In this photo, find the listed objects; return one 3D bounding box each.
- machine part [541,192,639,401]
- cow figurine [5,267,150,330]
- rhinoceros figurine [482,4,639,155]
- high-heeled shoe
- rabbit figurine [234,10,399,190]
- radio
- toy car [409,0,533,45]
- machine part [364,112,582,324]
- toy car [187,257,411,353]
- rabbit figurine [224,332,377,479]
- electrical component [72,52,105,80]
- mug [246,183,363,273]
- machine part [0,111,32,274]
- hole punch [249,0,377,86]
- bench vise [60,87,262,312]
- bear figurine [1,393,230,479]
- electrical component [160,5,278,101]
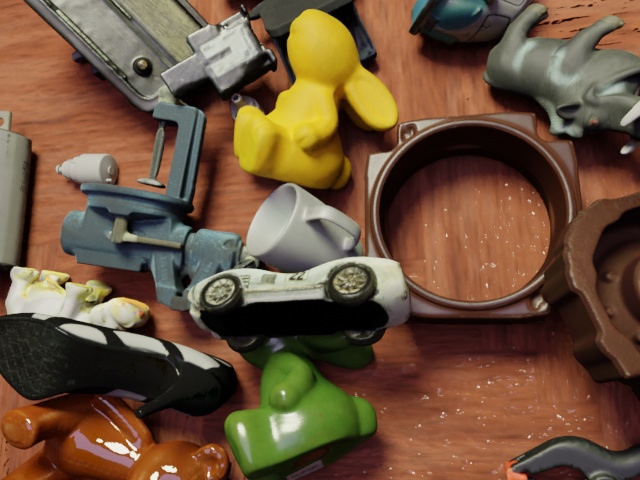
[{"bbox_3d":[0.268,0.042,0.415,0.179,0.056,0.179,0,68,1],"label":"machine part"},{"bbox_3d":[-0.276,0.092,0.605,0.168,0.068,0.098,14,86,18],"label":"cow figurine"},{"bbox_3d":[0.251,-0.155,0.526,0.191,0.073,0.112,37,87,32],"label":"rhinoceros figurine"},{"bbox_3d":[-0.210,0.116,0.552,0.249,0.145,0.086,21,101,19],"label":"high-heeled shoe"},{"bbox_3d":[-0.001,-0.143,0.556,0.162,0.122,0.173,11,101,-8],"label":"rabbit figurine"},{"bbox_3d":[-0.236,-0.264,0.623,0.131,0.073,0.229,-45,103,1],"label":"radio"},{"bbox_3d":[0.177,-0.271,0.582,0.103,0.109,0.161,41,76,-5],"label":"toy car"},{"bbox_3d":[0.146,-0.019,0.530,0.202,0.087,0.201,-2,77,13],"label":"machine part"},{"bbox_3d":[-0.021,0.057,0.479,0.202,0.073,0.056,-6,45,15],"label":"toy car"},{"bbox_3d":[-0.028,0.126,0.522,0.159,0.121,0.170,-27,58,1],"label":"rabbit figurine"},{"bbox_3d":[-0.281,-0.243,0.708,0.094,0.021,0.063,-17,75,7],"label":"electrical component"},{"bbox_3d":[-0.001,-0.002,0.539,0.110,0.107,0.081,-23,46,43],"label":"mug"},{"bbox_3d":[-0.404,-0.047,0.662,0.079,0.079,0.243,-4,75,11],"label":"machine part"},{"bbox_3d":[-0.004,-0.245,0.625,0.142,0.092,0.116,-25,43,8],"label":"hole punch"},{"bbox_3d":[-0.162,-0.047,0.588,0.224,0.129,0.240,7,84,13],"label":"bench vise"},{"bbox_3d":[-0.199,0.231,0.529,0.196,0.132,0.120,24,106,21],"label":"bear figurine"},{"bbox_3d":[-0.113,-0.193,0.593,0.119,0.048,0.074,-35,97,-2],"label":"electrical component"}]
